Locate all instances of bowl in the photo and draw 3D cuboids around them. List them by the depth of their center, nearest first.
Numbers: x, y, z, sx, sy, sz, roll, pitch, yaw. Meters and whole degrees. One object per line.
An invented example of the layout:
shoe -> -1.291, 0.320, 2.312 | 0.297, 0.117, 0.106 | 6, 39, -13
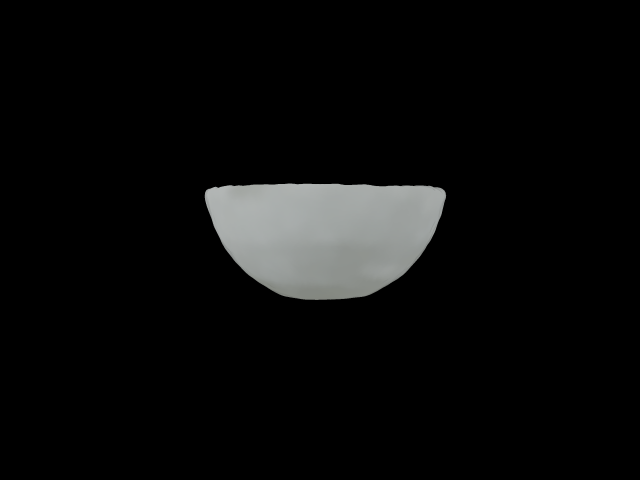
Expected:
bowl -> 0.004, 0.001, 0.400 | 0.167, 0.075, 0.167 | 0, 2, 0
